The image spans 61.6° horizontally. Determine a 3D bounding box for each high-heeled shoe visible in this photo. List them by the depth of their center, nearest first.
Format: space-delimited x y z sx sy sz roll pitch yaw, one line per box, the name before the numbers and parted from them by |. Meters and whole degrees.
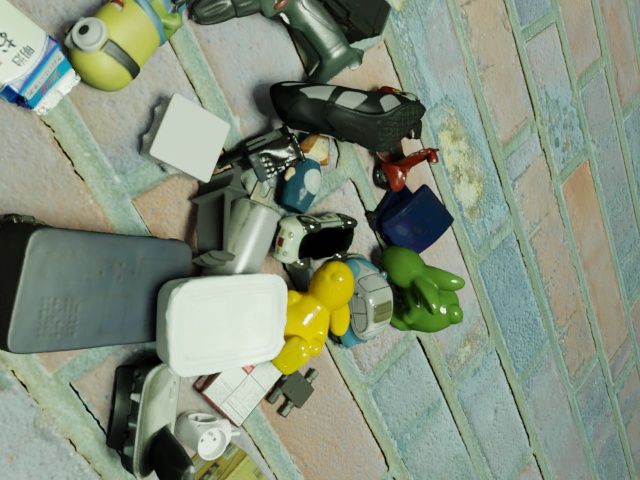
high-heeled shoe | 0.045 -0.201 0.809 0.249 0.145 0.086 -23 145 -44

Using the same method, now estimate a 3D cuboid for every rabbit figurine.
rabbit figurine | -0.008 0.108 0.808 0.173 0.122 0.162 -50 151 4
rabbit figurine | 0.169 0.086 0.948 0.121 0.159 0.170 -46 118 -14

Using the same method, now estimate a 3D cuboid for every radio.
radio | -0.256 0.054 0.622 0.229 0.073 0.131 8 88 -58

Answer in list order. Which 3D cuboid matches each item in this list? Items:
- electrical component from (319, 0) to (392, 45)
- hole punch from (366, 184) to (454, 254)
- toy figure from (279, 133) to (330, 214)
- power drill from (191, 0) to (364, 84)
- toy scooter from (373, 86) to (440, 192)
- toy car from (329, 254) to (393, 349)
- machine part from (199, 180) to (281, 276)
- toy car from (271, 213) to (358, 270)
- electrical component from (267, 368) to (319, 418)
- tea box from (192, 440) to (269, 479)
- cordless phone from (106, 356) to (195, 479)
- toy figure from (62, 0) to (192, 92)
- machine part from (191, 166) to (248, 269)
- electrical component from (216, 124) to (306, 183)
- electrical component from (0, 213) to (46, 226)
electrical component | 0.056 -0.393 0.878 0.134 0.058 0.115 25 80 -36
hole punch | 0.168 -0.036 0.977 0.142 0.092 0.116 44 72 -36
toy figure | -0.018 -0.117 0.845 0.064 0.058 0.154 57 50 -71
power drill | -0.042 -0.312 0.783 0.232 0.086 0.207 -37 118 -3
toy scooter | 0.144 -0.174 0.914 0.075 0.135 0.183 -12 100 -36
toy car | 0.070 0.107 0.902 0.109 0.103 0.161 -10 98 -36
machine part | -0.119 0.029 0.764 0.079 0.079 0.243 29 75 -36
toy car | -0.002 -0.003 0.838 0.201 0.056 0.073 -8 117 -58
electrical component | -0.042 0.239 0.875 0.094 0.021 0.063 -47 119 -24
tea box | -0.165 0.365 0.744 0.169 0.098 0.068 -42 117 -26
cordless phone | -0.191 0.228 0.657 0.088 0.184 0.146 8 89 -33
toy figure | -0.227 -0.258 0.656 0.180 0.082 0.089 -52 119 -25
machine part | -0.139 -0.032 0.724 0.039 0.084 0.139 35 52 -57
electrical component | -0.087 -0.118 0.773 0.119 0.075 0.047 -28 120 -6
electrical component | -0.342 0.021 0.615 0.078 0.045 0.102 -24 108 -4
